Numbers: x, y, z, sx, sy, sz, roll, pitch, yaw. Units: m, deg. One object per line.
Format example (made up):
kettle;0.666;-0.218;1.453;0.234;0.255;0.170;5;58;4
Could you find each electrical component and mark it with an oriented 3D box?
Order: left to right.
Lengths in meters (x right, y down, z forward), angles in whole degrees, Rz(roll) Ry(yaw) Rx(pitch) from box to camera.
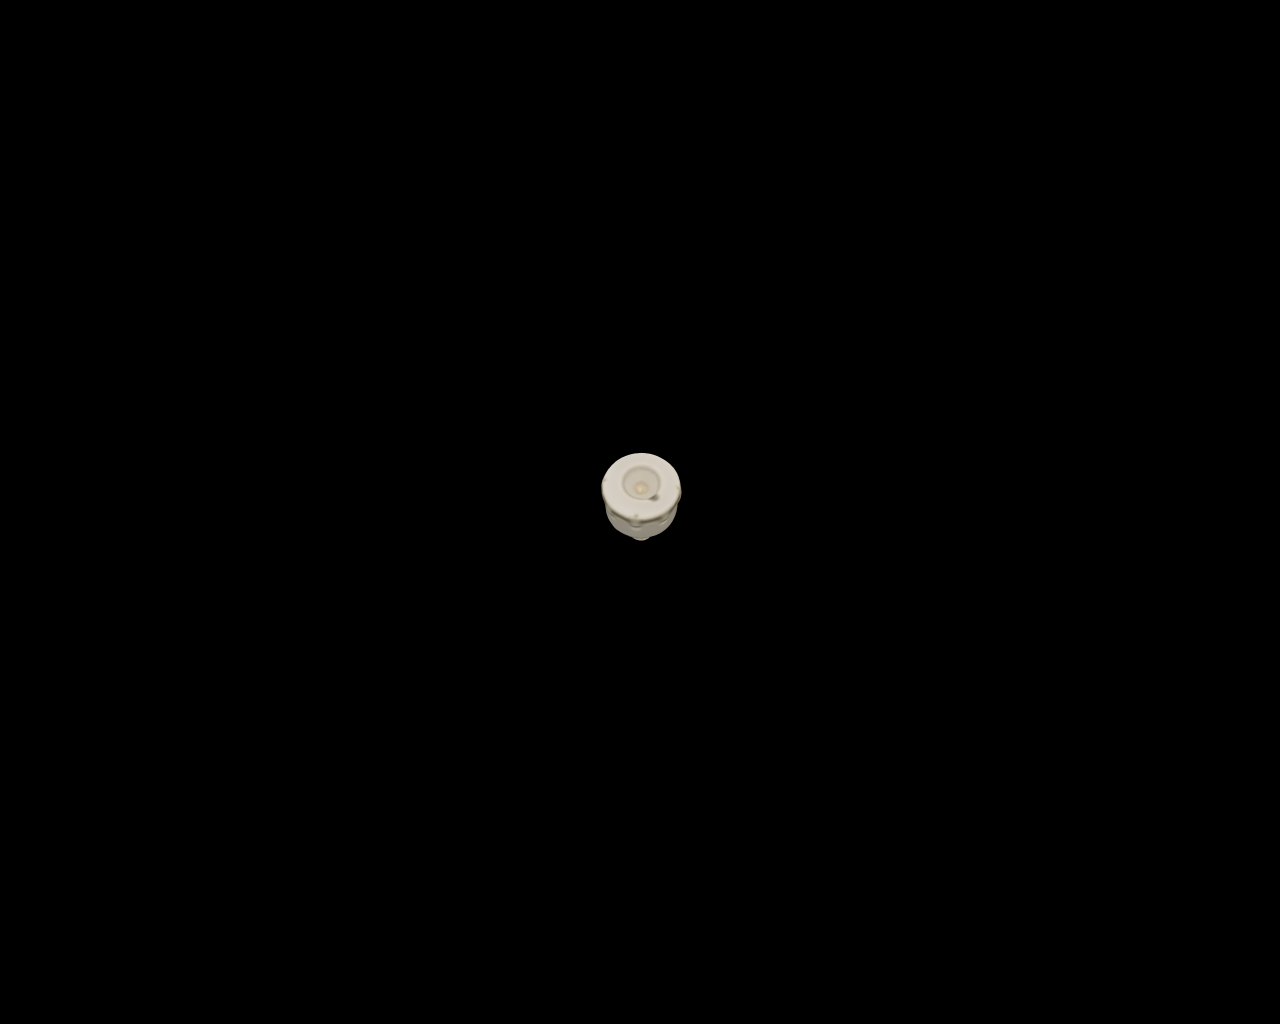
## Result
electrical component;0.001;-0.003;0.650;0.048;0.048;0.062;0;-30;0
